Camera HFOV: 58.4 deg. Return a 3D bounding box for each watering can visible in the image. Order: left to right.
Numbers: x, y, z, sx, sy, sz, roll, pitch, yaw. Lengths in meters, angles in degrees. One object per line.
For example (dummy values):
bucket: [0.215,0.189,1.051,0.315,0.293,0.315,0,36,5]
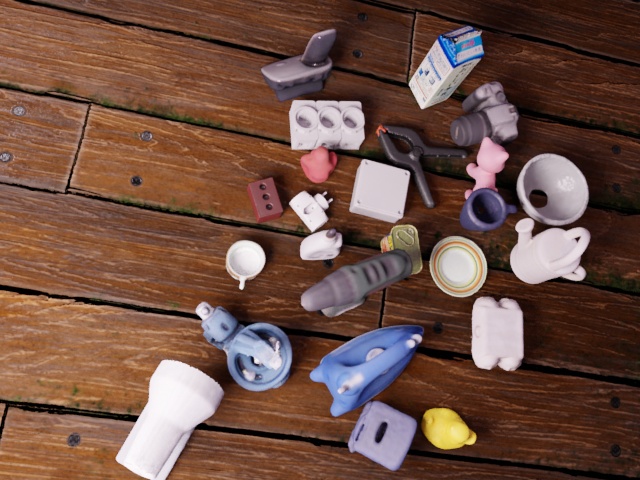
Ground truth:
watering can: [0.480,0.024,1.189,0.173,0.194,0.101,16,74,-7]

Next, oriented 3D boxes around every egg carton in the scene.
egg carton: [0.366,0.194,1.190,0.107,0.069,0.150,5,76,-10]

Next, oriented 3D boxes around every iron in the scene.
iron: [0.116,0.228,1.094,0.259,0.141,0.118,-30,84,-16]

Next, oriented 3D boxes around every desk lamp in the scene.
desk lamp: [-0.256,0.311,0.962,0.118,0.213,0.203,29,73,-3]

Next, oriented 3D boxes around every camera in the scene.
camera: [0.364,-0.275,1.288,0.137,0.100,0.143,-17,80,-15]

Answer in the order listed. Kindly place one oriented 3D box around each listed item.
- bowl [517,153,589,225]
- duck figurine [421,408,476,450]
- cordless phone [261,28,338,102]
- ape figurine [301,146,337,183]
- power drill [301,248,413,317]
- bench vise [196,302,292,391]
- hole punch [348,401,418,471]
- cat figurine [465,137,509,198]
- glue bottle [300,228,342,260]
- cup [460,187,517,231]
bowl: [0.509,-0.105,1.289,0.167,0.074,0.167,3,76,-11]
duck figurine: [0.254,0.370,1.116,0.104,0.086,0.077,25,73,-4]
cordless phone: [-0.040,-0.378,1.188,0.148,0.185,0.094,-24,82,-16]
ape figurine: [0.000,-0.165,1.193,0.078,0.092,0.076,12,74,-8]
power drill: [0.056,0.089,1.081,0.230,0.208,0.075,-24,82,-16]
bench vise: [-0.138,0.192,1.011,0.207,0.219,0.121,23,73,-5]
hole punch: [0.118,0.370,1.086,0.101,0.091,0.109,28,73,-3]
cat figurine: [0.371,-0.153,1.251,0.067,0.117,0.128,6,75,-9]
glue bottle: [0.010,0.004,1.111,0.078,0.173,0.037,-1,76,-11]
cup: [0.354,-0.057,1.236,0.118,0.095,0.092,-2,77,-11]
